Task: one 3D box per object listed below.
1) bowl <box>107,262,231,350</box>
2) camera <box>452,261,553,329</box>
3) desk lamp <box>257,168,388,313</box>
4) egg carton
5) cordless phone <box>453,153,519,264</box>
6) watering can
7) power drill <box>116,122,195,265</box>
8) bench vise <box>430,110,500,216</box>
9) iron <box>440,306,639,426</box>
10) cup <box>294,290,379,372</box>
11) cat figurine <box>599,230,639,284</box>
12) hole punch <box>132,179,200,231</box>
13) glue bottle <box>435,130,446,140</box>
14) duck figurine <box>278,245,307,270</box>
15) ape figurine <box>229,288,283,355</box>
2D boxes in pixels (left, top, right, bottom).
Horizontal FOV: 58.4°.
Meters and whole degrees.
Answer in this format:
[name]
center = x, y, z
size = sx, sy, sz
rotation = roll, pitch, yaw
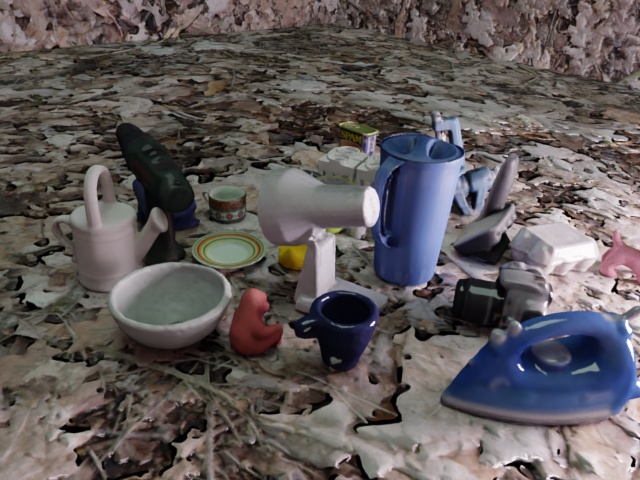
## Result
[bowl]
center = -0.210, 0.103, 0.813
size = 0.167, 0.075, 0.167
rotation = 3, 29, -2
[camera]
center = 0.279, 0.084, 0.885
size = 0.136, 0.101, 0.143
rotation = 10, 30, 11
[desk lamp]
center = 0.008, 0.003, 0.879
size = 0.202, 0.214, 0.118
rotation = 17, 32, 22
[egg carton]
center = 0.430, 0.018, 1.056
size = 0.150, 0.069, 0.107
rotation = -8, 31, -21
[cordless phone]
center = 0.320, -0.064, 1.070
size = 0.094, 0.185, 0.148
rotation = 17, 32, 22
[watering can]
center = -0.332, -0.025, 0.904
size = 0.173, 0.194, 0.100
rotation = -8, 31, -20
[power drill]
center = -0.287, -0.073, 0.982
size = 0.076, 0.208, 0.228
rotation = -19, 36, -35
[bench vise]
center = 0.281, -0.167, 1.213
size = 0.208, 0.220, 0.121
rotation = -8, 31, -20
[iron]
center = 0.287, 0.148, 0.731
size = 0.258, 0.141, 0.118
rotation = -2, 30, -11
[cup]
center = 0.019, 0.132, 0.771
size = 0.118, 0.095, 0.091
rotation = -11, 32, -25
[cat figurine]
center = 0.585, 0.017, 1.029
size = 0.127, 0.118, 0.067
rotation = 15, 31, 18
[hole punch]
center = -0.296, -0.073, 1.102
size = 0.109, 0.091, 0.100
rotation = -14, 34, -29
[glue bottle]
center = 0.261, -0.181, 1.285
size = 0.078, 0.173, 0.037
rotation = -4, 30, -13
[duck figurine]
center = -0.034, -0.003, 1.016
size = 0.077, 0.086, 0.105
rotation = 14, 31, 17
[ape figurine]
center = -0.092, 0.109, 0.800
size = 0.076, 0.092, 0.077
rotation = -15, 34, -30
